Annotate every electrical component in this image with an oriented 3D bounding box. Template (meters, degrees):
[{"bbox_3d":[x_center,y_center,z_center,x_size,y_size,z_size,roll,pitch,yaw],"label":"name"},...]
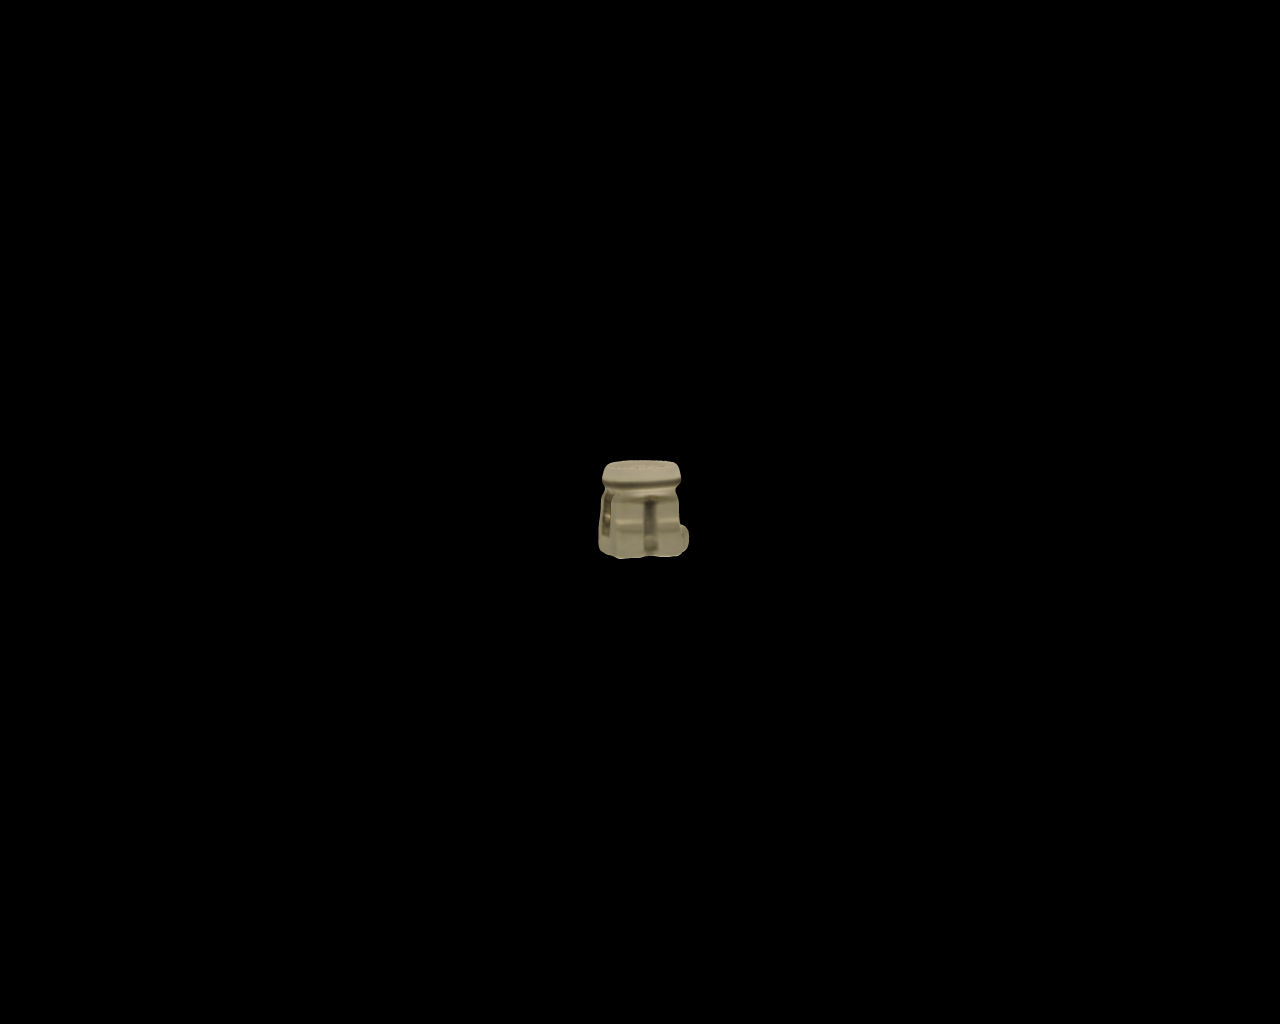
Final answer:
[{"bbox_3d":[0.001,-0.003,0.650,0.066,0.055,0.048,-3,8,-22],"label":"electrical component"}]
